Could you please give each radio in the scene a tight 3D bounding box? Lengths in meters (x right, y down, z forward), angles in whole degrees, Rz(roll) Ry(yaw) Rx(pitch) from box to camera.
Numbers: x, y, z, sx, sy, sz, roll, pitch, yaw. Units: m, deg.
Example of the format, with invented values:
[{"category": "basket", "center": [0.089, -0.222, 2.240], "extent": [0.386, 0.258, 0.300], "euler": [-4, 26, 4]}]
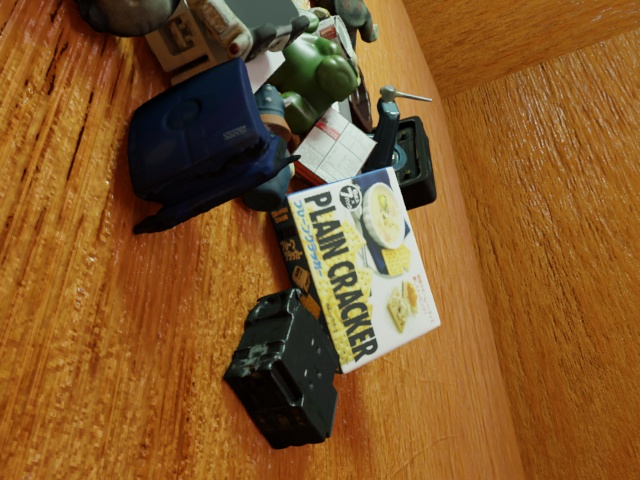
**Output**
[{"category": "radio", "center": [0.168, -0.160, 1.138], "extent": [0.073, 0.131, 0.230], "euler": [57, 26, -42]}]

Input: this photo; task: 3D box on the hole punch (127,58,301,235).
[{"category": "hole punch", "center": [-0.092, -0.078, 0.429], "extent": [0.116, 0.142, 0.092], "euler": [-95, 163, -64]}]

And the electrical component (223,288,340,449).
[{"category": "electrical component", "center": [-0.027, 0.133, 0.531], "extent": [0.134, 0.058, 0.115], "euler": [61, 26, -28]}]

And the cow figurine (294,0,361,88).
[{"category": "cow figurine", "center": [0.006, -0.324, 0.896], "extent": [0.068, 0.098, 0.167], "euler": [-41, 117, -66]}]

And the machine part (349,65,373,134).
[{"category": "machine part", "center": [0.050, -0.286, 1.042], "extent": [0.179, 0.056, 0.179], "euler": [-15, 90, -69]}]

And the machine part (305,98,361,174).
[{"category": "machine part", "center": [0.016, -0.151, 0.824], "extent": [0.079, 0.079, 0.243], "euler": [33, 45, -60]}]

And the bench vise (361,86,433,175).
[{"category": "bench vise", "center": [0.094, -0.128, 0.884], "extent": [0.224, 0.129, 0.240], "euler": [-93, -170, -49]}]

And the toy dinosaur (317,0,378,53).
[{"category": "toy dinosaur", "center": [0.035, -0.508, 1.100], "extent": [0.192, 0.131, 0.404], "euler": [-32, 110, -56]}]

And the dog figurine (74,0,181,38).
[{"category": "dog figurine", "center": [-0.185, -0.219, 0.360], "extent": [0.172, 0.121, 0.190], "euler": [-35, 131, -34]}]

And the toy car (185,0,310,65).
[{"category": "toy car", "center": [-0.064, -0.214, 0.514], "extent": [0.073, 0.056, 0.202], "euler": [52, 27, -12]}]

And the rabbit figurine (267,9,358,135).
[{"category": "rabbit figurine", "center": [-0.036, -0.259, 0.726], "extent": [0.170, 0.121, 0.159], "euler": [45, 32, -24]}]

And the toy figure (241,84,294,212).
[{"category": "toy figure", "center": [-0.064, -0.108, 0.611], "extent": [0.064, 0.058, 0.154], "euler": [21, 55, -36]}]
